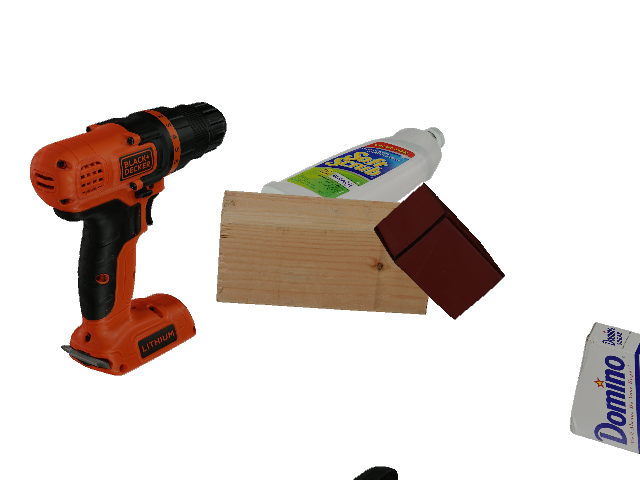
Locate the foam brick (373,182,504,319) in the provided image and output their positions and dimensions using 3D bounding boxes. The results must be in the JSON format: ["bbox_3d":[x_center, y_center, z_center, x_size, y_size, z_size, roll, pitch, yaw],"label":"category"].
[{"bbox_3d":[0.087,0.009,0.780,0.078,0.051,0.053,43,10,-31],"label":"foam brick"}]

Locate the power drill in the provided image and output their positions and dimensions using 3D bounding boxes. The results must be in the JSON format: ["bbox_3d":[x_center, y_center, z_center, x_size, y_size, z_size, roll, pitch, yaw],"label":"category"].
[{"bbox_3d":[-0.137,-0.006,0.816,0.057,0.188,0.184,15,26,34],"label":"power drill"}]

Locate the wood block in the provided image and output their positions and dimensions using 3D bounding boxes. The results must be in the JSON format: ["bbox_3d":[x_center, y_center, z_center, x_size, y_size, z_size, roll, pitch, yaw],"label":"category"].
[{"bbox_3d":[0.003,0.012,1.062,0.206,0.091,0.090,4,20,-4],"label":"wood block"}]

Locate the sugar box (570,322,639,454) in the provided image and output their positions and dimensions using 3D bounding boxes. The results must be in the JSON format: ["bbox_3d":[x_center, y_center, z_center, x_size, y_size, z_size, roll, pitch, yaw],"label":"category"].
[{"bbox_3d":[0.297,0.136,0.863,0.176,0.093,0.048,13,25,20],"label":"sugar box"}]

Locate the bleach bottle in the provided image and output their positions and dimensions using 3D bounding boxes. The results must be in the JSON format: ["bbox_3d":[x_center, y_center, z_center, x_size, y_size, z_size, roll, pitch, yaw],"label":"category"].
[{"bbox_3d":[0.052,-0.075,1.247,0.103,0.068,0.250,28,45,33],"label":"bleach bottle"}]

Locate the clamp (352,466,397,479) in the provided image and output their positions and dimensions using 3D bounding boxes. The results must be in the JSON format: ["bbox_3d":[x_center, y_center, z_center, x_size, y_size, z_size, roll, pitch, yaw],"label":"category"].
[{"bbox_3d":[-0.033,0.201,0.634,0.210,0.036,0.164,-5,28,1],"label":"clamp"}]
